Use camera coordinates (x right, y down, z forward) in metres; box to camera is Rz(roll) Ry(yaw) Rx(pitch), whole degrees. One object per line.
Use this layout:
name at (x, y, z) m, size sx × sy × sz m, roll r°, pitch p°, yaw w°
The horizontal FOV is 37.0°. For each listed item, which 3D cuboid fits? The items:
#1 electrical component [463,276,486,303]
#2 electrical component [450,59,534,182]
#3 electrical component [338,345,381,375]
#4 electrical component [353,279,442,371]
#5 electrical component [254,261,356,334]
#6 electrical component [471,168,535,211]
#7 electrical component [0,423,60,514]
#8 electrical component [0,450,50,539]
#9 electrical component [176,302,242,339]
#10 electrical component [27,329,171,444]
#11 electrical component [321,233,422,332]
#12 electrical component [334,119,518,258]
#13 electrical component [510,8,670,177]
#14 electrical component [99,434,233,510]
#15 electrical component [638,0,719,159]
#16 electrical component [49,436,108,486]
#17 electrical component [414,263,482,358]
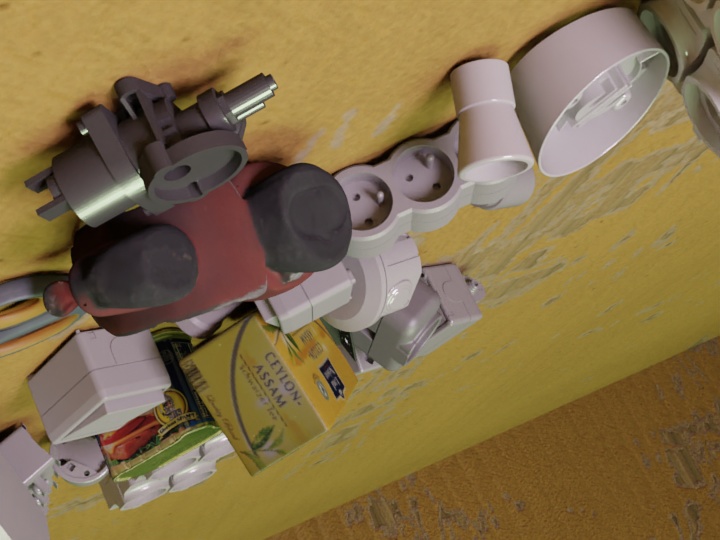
electrical component at (0.091, 0.033, 1.079) m, size 0.043 × 0.043 × 0.081 m, roll -11°, pitch 158°, yaw -44°
electrical component at (0.073, -0.088, 0.621) m, size 0.044 × 0.065 × 0.044 m, roll -8°, pitch 168°, yaw -2°
electrical component at (-0.003, 0.081, 1.081) m, size 0.066 × 0.047 × 0.077 m, roll -13°, pitch 172°, yaw -39°
electrical component at (0.033, 0.045, 0.952) m, size 0.053 × 0.059 × 0.095 m, roll -47°, pitch 167°, yaw -29°
electrical component at (-0.045, 0.003, 0.706) m, size 0.061 × 0.061 × 0.096 m, roll -28°, pitch 173°, yaw -6°
electrical component at (0.093, -0.063, 0.779) m, size 0.078 × 0.040 × 0.040 m, roll -11°, pitch 158°, yaw -43°
electrical component at (-0.291, 0.177, 0.897) m, size 0.063 × 0.079 × 0.121 m, roll -43°, pitch 174°, yaw -28°
electrical component at (-0.273, 0.173, 0.750) m, size 0.062 × 0.089 × 0.150 m, roll -23°, pitch 131°, yaw -7°
electrical component at (-0.102, 0.019, 0.737) m, size 0.046 × 0.040 × 0.040 m, roll -40°, pitch 160°, yaw 27°
electrical component at (-0.190, 0.087, 0.775) m, size 0.062 × 0.061 × 0.096 m, roll -8°, pitch 156°, yaw -49°
electrical component at (0.000, 0.000, 0.766) m, size 0.051 × 0.080 × 0.080 m, roll -18°, pitch 163°, yaw -43°
electrical component at (0.041, -0.050, 0.716) m, size 0.138 × 0.052 × 0.073 m, roll -25°, pitch 164°, yaw -6°
electrical component at (0.140, -0.110, 0.658) m, size 0.099 × 0.064 × 0.099 m, roll -24°, pitch 164°, yaw -7°
electrical component at (-0.186, 0.176, 1.069) m, size 0.105 × 0.060 × 0.186 m, roll -15°, pitch 161°, yaw -35°
electrical component at (0.216, -0.140, 0.607) m, size 0.060 × 0.105 × 0.186 m, roll -27°, pitch 164°, yaw 1°
electrical component at (-0.244, 0.163, 0.949) m, size 0.055 × 0.055 × 0.047 m, roll -21°, pitch 167°, yaw -18°
electrical component at (0.061, 0.043, 1.031) m, size 0.061 × 0.061 × 0.096 m, roll -8°, pitch 156°, yaw -48°
